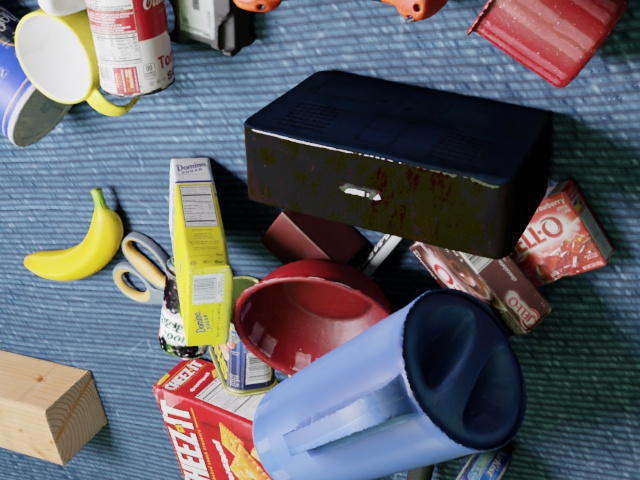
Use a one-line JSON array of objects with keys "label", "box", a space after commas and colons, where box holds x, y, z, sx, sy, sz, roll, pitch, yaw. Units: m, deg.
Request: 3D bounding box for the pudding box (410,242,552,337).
[{"label": "pudding box", "box": [0.137, 0.033, 0.920, 0.113, 0.039, 0.090, 52, 163, 0]}]

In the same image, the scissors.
[{"label": "scissors", "box": [-0.159, 0.079, 1.192, 0.096, 0.016, 0.201, -31, 99, 41]}]

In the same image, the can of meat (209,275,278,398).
[{"label": "can of meat", "box": [-0.078, 0.097, 1.095, 0.102, 0.057, 0.084, -121, 30, -55]}]

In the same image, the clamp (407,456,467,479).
[{"label": "clamp", "box": [0.104, 0.202, 1.084, 0.210, 0.036, 0.164, -34, 90, 41]}]

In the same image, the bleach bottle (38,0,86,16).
[{"label": "bleach bottle", "box": [-0.289, -0.311, 0.955, 0.251, 0.068, 0.103, 42, 140, 22]}]

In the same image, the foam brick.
[{"label": "foam brick", "box": [-0.007, 0.001, 1.014, 0.078, 0.051, 0.053, 44, 136, 1]}]

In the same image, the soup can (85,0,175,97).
[{"label": "soup can", "box": [-0.165, -0.182, 0.922, 0.069, 0.068, 0.102, 13, 125, 26]}]

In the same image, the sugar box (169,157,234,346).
[{"label": "sugar box", "box": [-0.117, 0.007, 1.016, 0.048, 0.176, 0.093, -4, 129, -14]}]

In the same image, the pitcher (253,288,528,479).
[{"label": "pitcher", "box": [0.040, 0.144, 0.908, 0.149, 0.145, 0.243, 31, 141, -23]}]

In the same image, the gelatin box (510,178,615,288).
[{"label": "gelatin box", "box": [0.189, -0.002, 0.895, 0.089, 0.030, 0.073, -23, 105, 41]}]

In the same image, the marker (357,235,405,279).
[{"label": "marker", "box": [0.066, 0.002, 0.987, 0.020, 0.020, 0.121, 41, 134, 3]}]

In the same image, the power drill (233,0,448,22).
[{"label": "power drill", "box": [0.015, -0.254, 0.818, 0.188, 0.057, 0.184, 19, 122, 23]}]

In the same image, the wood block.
[{"label": "wood block", "box": [-0.393, 0.211, 1.388, 0.206, 0.090, 0.090, 8, 124, 30]}]

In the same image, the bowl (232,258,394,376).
[{"label": "bowl", "box": [0.004, 0.067, 0.982, 0.162, 0.055, 0.162, 9, 139, 8]}]

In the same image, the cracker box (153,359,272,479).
[{"label": "cracker box", "box": [-0.075, 0.236, 1.184, 0.214, 0.072, 0.164, 14, 128, 38]}]

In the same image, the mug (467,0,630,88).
[{"label": "mug", "box": [0.171, -0.172, 0.760, 0.081, 0.093, 0.117, 35, 97, 1]}]

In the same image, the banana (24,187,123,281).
[{"label": "banana", "box": [-0.272, 0.009, 1.208, 0.198, 0.037, 0.069, -35, 84, 43]}]

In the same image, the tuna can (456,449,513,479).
[{"label": "tuna can", "box": [0.152, 0.239, 1.049, 0.034, 0.086, 0.086, 34, 133, 12]}]

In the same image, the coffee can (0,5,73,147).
[{"label": "coffee can", "box": [-0.323, -0.175, 1.066, 0.140, 0.102, 0.103, 38, 133, 7]}]
